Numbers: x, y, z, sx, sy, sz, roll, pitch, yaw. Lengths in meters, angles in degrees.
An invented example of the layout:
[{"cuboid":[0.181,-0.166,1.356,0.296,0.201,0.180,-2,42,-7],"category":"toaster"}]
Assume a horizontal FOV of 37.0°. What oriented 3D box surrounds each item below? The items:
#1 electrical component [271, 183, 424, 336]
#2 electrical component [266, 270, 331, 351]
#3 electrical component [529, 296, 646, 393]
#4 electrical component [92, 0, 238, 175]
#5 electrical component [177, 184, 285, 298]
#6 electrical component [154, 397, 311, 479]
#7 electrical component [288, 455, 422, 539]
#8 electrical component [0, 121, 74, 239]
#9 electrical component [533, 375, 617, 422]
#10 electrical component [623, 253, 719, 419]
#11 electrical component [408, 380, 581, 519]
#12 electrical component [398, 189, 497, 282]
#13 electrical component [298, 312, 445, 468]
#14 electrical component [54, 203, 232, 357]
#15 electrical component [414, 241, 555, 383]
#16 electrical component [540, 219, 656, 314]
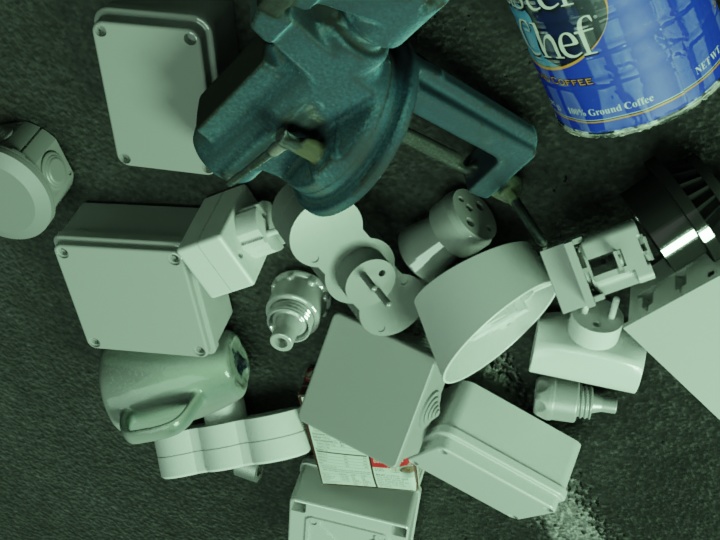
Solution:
[{"cuboid":[0.000,0.000,0.733,0.052,0.073,0.138,-41,130,2],"category":"electrical component"},{"cuboid":[-0.051,0.034,0.808,0.048,0.062,0.048,9,131,10],"category":"electrical component"},{"cuboid":[0.165,0.046,0.765,0.077,0.043,0.079,11,131,8],"category":"electrical component"},{"cuboid":[-0.123,-0.124,0.702,0.078,0.057,0.113,8,130,11],"category":"electrical component"},{"cuboid":[-0.078,-0.026,0.764,0.077,0.065,0.047,-17,122,26],"category":"electrical component"},{"cuboid":[-0.113,0.130,0.915,0.138,0.052,0.073,-13,87,20],"category":"electrical component"},{"cuboid":[-0.007,0.229,0.962,0.109,0.056,0.108,12,131,8],"category":"electrical component"},{"cuboid":[-0.257,-0.067,0.795,0.080,0.051,0.080,9,131,10],"category":"electrical component"},{"cuboid":[0.163,0.099,0.815,0.061,0.035,0.035,7,130,8],"category":"electrical component"},{"cuboid":[0.278,0.009,0.687,0.105,0.060,0.186,41,128,-18],"category":"electrical component"},{"cuboid":[0.103,0.142,0.837,0.113,0.057,0.078,30,155,-8],"category":"electrical component"},{"cuboid":[0.060,-0.024,0.737,0.045,0.045,0.055,39,129,-16],"category":"electrical component"},{"cuboid":[0.014,0.087,0.805,0.100,0.048,0.099,24,100,24],"category":"electrical component"},{"cuboid":[-0.164,0.007,0.825,0.109,0.056,0.108,3,129,15],"category":"electrical component"},{"cuboid":[0.087,0.026,0.733,0.099,0.099,0.064,-39,69,38],"category":"electrical component"},{"cuboid":[0.152,-0.004,0.680,0.064,0.081,0.042,-20,91,12],"category":"electrical component"}]
